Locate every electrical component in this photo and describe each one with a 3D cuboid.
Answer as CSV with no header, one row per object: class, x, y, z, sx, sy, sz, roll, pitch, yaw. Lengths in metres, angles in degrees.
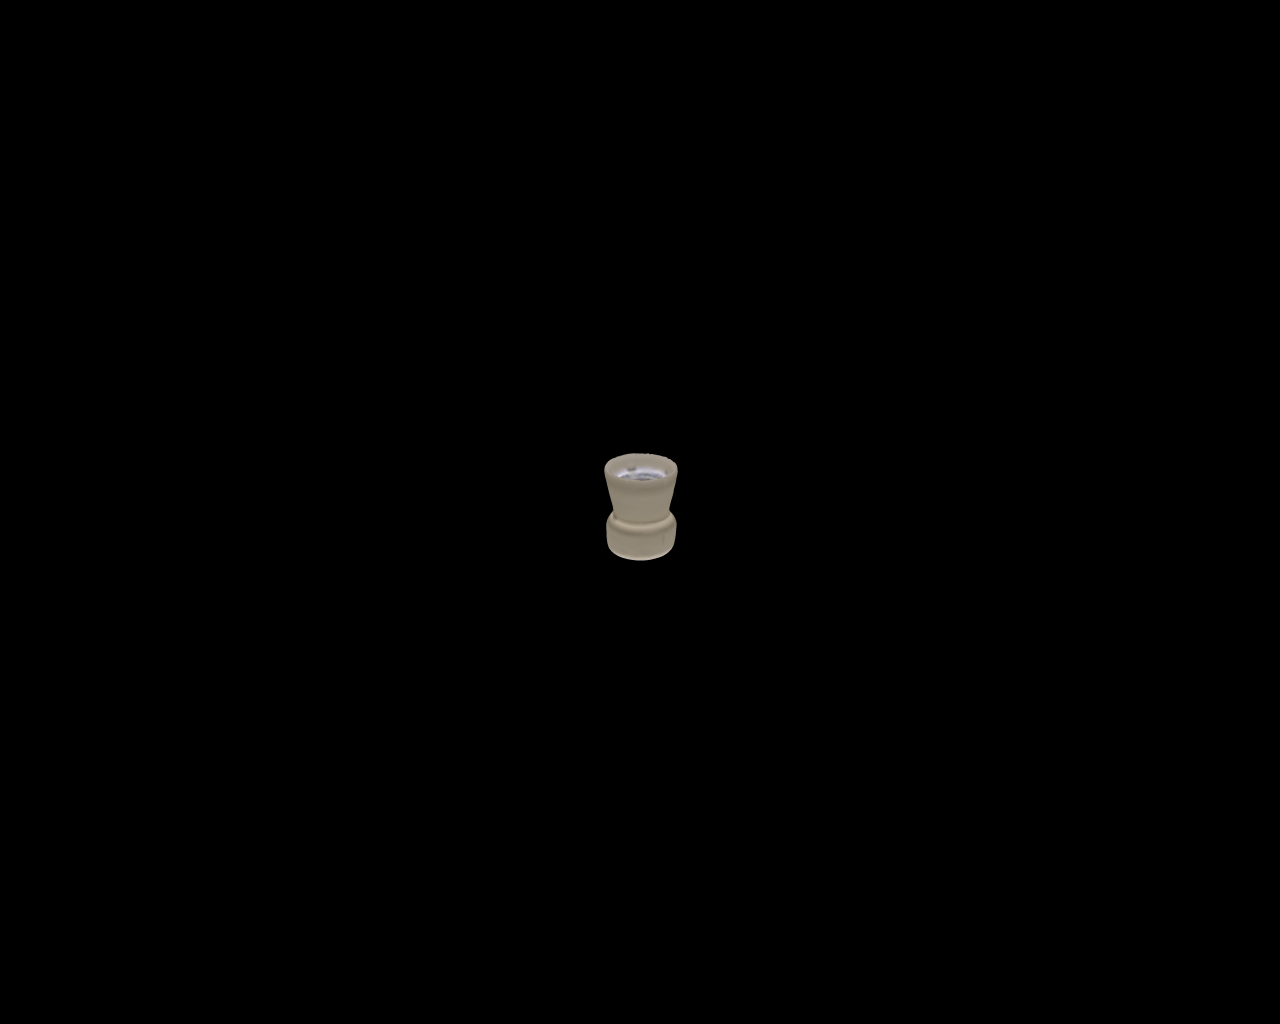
electrical component,0.001,-0.003,0.650,0.045,0.055,0.045,0,25,0
